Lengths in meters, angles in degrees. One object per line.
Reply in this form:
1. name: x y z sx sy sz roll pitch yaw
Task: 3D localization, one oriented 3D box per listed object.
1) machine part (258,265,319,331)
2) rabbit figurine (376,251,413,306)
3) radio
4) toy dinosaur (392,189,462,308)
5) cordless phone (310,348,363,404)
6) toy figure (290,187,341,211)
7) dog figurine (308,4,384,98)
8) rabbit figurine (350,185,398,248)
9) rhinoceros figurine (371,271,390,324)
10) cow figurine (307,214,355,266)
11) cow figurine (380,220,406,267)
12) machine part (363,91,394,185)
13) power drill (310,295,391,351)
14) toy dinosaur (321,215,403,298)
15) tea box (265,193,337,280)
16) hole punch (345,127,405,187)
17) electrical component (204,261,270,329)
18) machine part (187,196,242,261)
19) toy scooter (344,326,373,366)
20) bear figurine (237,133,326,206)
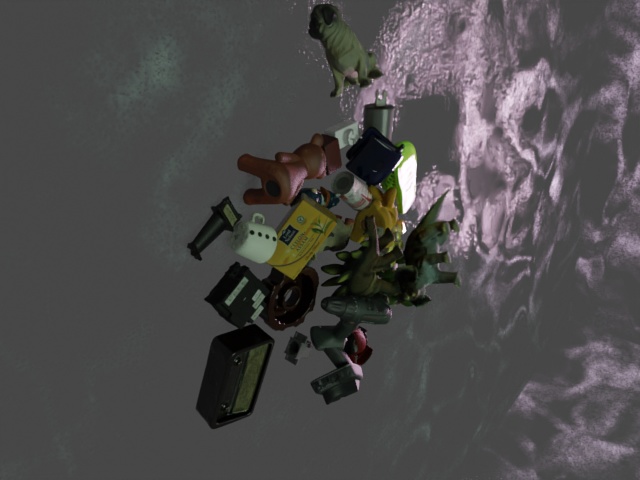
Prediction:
1. machine part: -0.080 0.136 1.325 0.179 0.056 0.179 -24 125 -40
2. rabbit figurine: 0.228 0.100 1.624 0.170 0.121 0.159 45 67 -33
3. radio: -0.197 0.312 1.229 0.131 0.073 0.229 -7 122 -47
4. toy dinosaur: 0.301 0.035 1.554 0.131 0.192 0.405 49 39 -36
5. cordless phone: 0.022 0.362 1.535 0.184 0.147 0.089 57 18 -14
6. toy figure: -0.009 -0.099 1.295 0.154 0.064 0.058 -9 78 -52
7. dog figurine: 0.056 -0.436 1.198 0.172 0.121 0.190 -66 138 -62
8. rabbit figurine: 0.162 -0.069 1.489 0.173 0.122 0.162 -21 113 -59
9. rhinoceros figurine: 0.153 0.161 1.568 0.073 0.112 0.190 -60 136 -56
10. cow figurine: -0.003 -0.004 1.332 0.195 0.086 0.127 1 100 -50
11. cow figurine: 0.190 0.004 1.562 0.167 0.098 0.068 -58 141 -43
12. machine part: 0.146 -0.260 1.387 0.079 0.079 0.243 -21 124 -42
13. power drill: 0.055 0.208 1.393 0.232 0.086 0.207 7 136 -34
14. toy dinosaur: 0.104 0.107 1.409 0.199 0.105 0.470 -13 139 -9
15. tea box: -0.049 -0.008 1.209 0.098 0.068 0.169 32 106 -13
16. hole punch: 0.132 -0.200 1.327 0.142 0.116 0.092 -48 -169 21
17. electrical component: -0.179 0.130 1.205 0.115 0.058 0.134 -50 138 -18
18. machine part: -0.219 -0.021 1.106 0.139 0.039 0.084 -54 148 -20
19. toy scooter: 0.112 0.327 1.622 0.135 0.075 0.183 -26 129 -40
20. bear figurine: -0.072 -0.158 1.174 0.196 0.132 0.120 -51 143 -48
